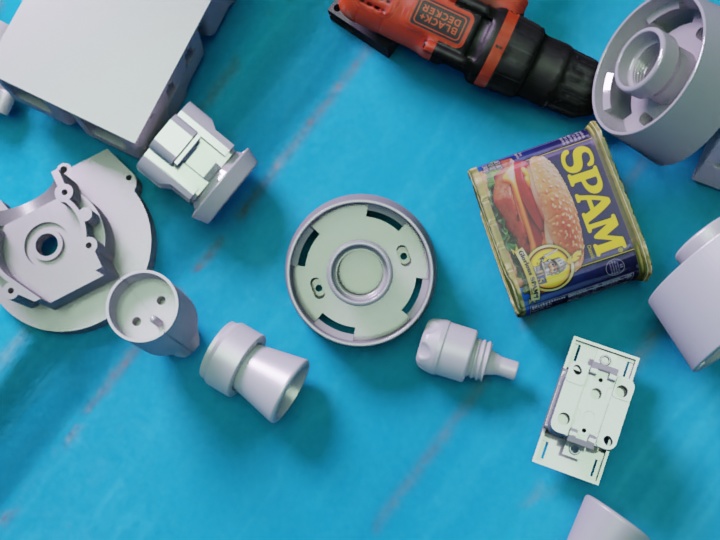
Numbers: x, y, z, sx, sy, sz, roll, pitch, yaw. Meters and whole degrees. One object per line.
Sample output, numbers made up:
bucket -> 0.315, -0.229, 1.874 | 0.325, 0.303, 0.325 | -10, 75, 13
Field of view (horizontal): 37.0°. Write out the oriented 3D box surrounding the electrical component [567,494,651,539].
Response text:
electrical component -> 0.136, 0.166, 0.628 | 0.045, 0.045, 0.055 | 35, 85, 12

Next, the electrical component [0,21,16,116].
electrical component -> -0.256, -0.143, 0.732 | 0.066, 0.048, 0.055 | 26, 90, 10

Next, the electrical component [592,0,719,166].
electrical component -> 0.187, -0.113, 0.636 | 0.064, 0.099, 0.099 | 20, 79, -26

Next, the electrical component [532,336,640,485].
electrical component -> 0.134, 0.082, 0.636 | 0.042, 0.064, 0.081 | 18, 82, 11

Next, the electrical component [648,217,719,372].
electrical component -> 0.218, 0.003, 0.623 | 0.108, 0.108, 0.060 | -35, 71, -2

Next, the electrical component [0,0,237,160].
electrical component -> -0.148, -0.179, 0.711 | 0.105, 0.060, 0.186 | 26, 82, 1

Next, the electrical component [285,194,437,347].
electrical component -> 0.000, 0.000, 0.678 | 0.099, 0.064, 0.099 | 0, 91, 1

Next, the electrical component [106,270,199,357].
electrical component -> -0.123, 0.030, 0.664 | 0.043, 0.081, 0.043 | -1, 76, 5

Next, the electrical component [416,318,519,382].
electrical component -> 0.067, 0.053, 0.663 | 0.061, 0.035, 0.035 | 17, 81, 7

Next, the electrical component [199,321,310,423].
electrical component -> -0.066, 0.063, 0.670 | 0.055, 0.045, 0.045 | 29, 83, 11

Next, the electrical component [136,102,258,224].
electrical component -> -0.103, -0.067, 0.689 | 0.057, 0.078, 0.058 | 39, 84, -7

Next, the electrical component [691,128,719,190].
electrical component -> 0.242, -0.077, 0.643 | 0.056, 0.089, 0.050 | 22, 82, 10
